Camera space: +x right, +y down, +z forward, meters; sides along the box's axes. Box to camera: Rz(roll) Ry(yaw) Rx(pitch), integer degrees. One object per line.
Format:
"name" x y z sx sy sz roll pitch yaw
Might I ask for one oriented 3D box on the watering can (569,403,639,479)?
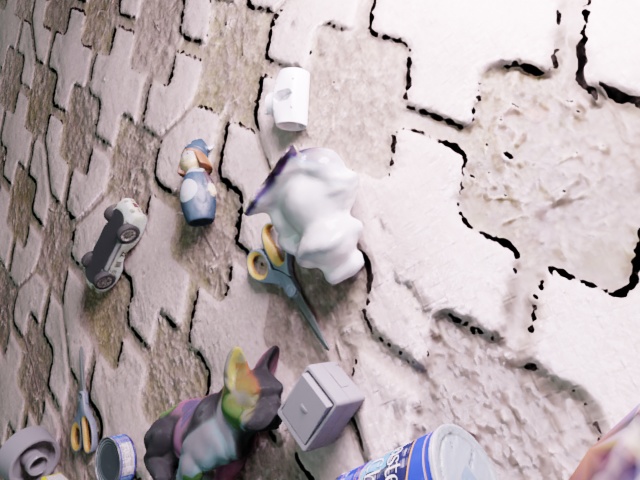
"watering can" 0.248 0.260 0.328 0.227 0.349 0.102 34 -8 40

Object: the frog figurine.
"frog figurine" 0.002 -0.032 0.641 0.159 0.136 0.124 42 14 -2
